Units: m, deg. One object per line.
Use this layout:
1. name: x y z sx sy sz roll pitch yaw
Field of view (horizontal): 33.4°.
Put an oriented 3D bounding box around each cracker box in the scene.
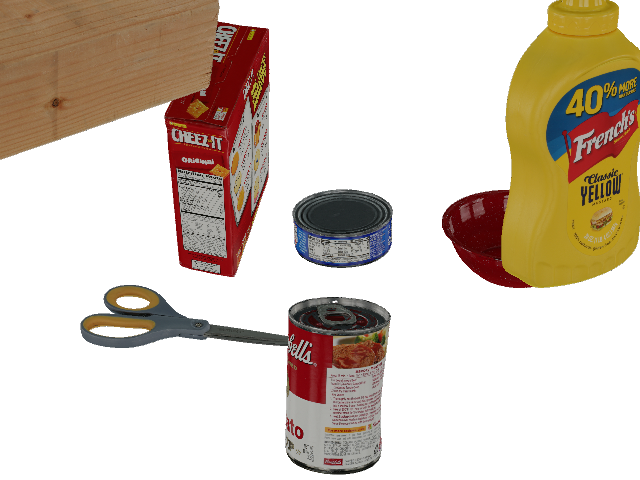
1. cracker box: -0.104 -0.094 1.120 0.072 0.164 0.214 10 -43 7

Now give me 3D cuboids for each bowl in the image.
1. bowl: 0.210 0.004 1.148 0.162 0.055 0.162 -1 30 0

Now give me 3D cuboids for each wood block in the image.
1. wood block: -0.191 -0.151 0.852 0.205 0.091 0.090 -26 54 -37

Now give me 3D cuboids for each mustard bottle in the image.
1. mustard bottle: 0.158 -0.071 0.658 0.096 0.192 0.058 -17 29 -24

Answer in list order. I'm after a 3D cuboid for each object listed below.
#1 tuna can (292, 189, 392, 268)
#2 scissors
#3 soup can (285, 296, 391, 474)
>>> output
1. tuna can: 0.019 -0.011 0.915 0.086 0.034 0.086 -2 28 1
2. scissors: -0.123 0.072 1.008 0.201 0.016 0.096 -1 33 -8
3. soup can: 0.011 0.096 0.718 0.068 0.102 0.068 2 16 -1
